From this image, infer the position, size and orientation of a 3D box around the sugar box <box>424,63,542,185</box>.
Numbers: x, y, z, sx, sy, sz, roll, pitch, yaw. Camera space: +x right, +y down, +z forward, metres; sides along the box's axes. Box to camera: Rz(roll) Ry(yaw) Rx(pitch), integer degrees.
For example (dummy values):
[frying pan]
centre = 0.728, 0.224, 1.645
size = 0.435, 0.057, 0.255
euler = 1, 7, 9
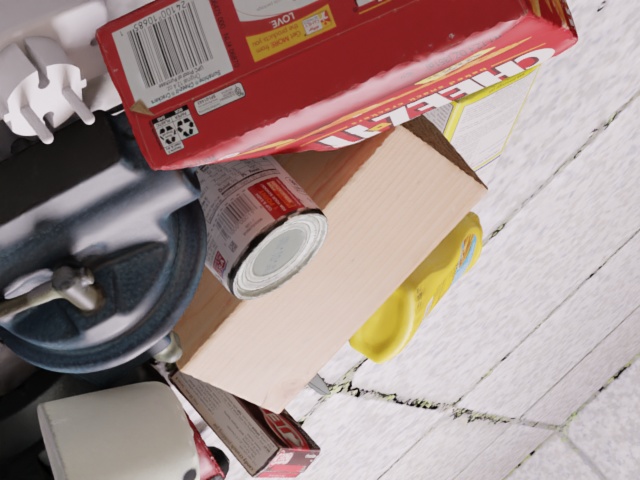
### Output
[sugar box]
centre = 0.103, -0.077, 0.818
size = 0.093, 0.048, 0.176
euler = -29, 158, -27

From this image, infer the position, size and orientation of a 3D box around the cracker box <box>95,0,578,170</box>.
[cracker box]
centre = 0.025, -0.092, 0.495
size = 0.164, 0.072, 0.213
euler = -21, 180, 20

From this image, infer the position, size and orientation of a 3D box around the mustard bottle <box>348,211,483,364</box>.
[mustard bottle]
centre = 0.095, 0.023, 0.929
size = 0.191, 0.058, 0.096
euler = -41, 156, -48

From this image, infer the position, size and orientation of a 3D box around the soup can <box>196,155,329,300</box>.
[soup can]
centre = -0.052, -0.025, 0.591
size = 0.068, 0.102, 0.068
euler = -34, 155, -18

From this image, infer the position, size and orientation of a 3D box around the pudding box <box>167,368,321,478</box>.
[pudding box]
centre = -0.059, 0.140, 0.856
size = 0.039, 0.114, 0.090
euler = -48, 157, 4

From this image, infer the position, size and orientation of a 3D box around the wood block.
[wood block]
centre = -0.005, 0.001, 0.693
size = 0.090, 0.090, 0.206
euler = 30, 109, -36

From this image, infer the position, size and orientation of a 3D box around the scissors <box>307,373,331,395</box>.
[scissors]
centre = -0.041, 0.102, 0.861
size = 0.096, 0.016, 0.202
euler = -25, 148, -11

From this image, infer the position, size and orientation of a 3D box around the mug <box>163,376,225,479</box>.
[mug]
centre = -0.136, 0.156, 0.815
size = 0.081, 0.093, 0.117
euler = -32, 125, -11

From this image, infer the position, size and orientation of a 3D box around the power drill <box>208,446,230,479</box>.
[power drill]
centre = -0.128, 0.236, 0.885
size = 0.184, 0.057, 0.188
euler = -32, -172, -25
